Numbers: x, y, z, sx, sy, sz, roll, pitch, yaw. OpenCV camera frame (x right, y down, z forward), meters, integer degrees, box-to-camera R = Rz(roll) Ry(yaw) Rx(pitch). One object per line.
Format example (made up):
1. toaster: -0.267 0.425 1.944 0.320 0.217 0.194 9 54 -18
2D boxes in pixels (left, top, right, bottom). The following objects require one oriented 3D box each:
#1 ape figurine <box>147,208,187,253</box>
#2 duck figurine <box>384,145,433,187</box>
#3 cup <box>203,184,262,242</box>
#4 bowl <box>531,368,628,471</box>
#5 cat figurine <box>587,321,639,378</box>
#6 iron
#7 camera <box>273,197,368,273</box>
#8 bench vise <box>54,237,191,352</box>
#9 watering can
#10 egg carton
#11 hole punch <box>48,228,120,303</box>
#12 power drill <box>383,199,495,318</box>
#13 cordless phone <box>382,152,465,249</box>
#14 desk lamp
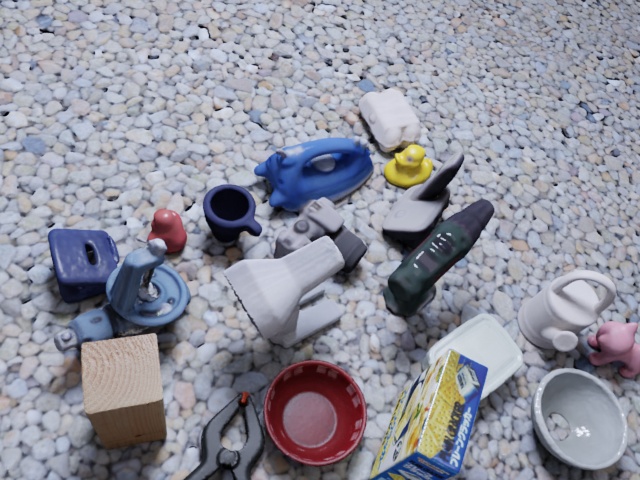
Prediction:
1. ape figurine: -0.265 -0.022 0.985 0.076 0.092 0.078 40 58 12
2. duck figurine: 0.192 -0.162 1.191 0.105 0.086 0.077 -6 61 -18
3. cup: -0.153 -0.031 1.017 0.117 0.095 0.092 37 58 9
4. bowl: 0.423 0.307 0.968 0.167 0.074 0.167 7 58 -10
5. cat figurine: 0.552 0.191 1.047 0.128 0.117 0.067 18 56 -3
6. iron: 0.011 -0.152 1.105 0.259 0.141 0.118 -17 65 -23
7. camera: 0.009 0.004 1.034 0.136 0.101 0.143 37 58 9
8. bench vise: -0.276 0.094 0.834 0.121 0.219 0.208 33 57 8
9. watering can: 0.444 0.121 1.016 0.101 0.194 0.173 9 57 -8
10. egg carton: 0.151 -0.263 1.252 0.107 0.069 0.150 -16 64 -22
11. hole punch: -0.377 0.032 0.924 0.101 0.091 0.108 -14 64 -22
12. power drill: 0.192 0.042 0.992 0.075 0.208 0.230 43 59 14
13. cordless phone: 0.201 -0.081 1.084 0.094 0.185 0.148 31 57 6
14. desk lamp: -0.050 0.083 0.902 0.204 0.213 0.117 -25 68 -26
